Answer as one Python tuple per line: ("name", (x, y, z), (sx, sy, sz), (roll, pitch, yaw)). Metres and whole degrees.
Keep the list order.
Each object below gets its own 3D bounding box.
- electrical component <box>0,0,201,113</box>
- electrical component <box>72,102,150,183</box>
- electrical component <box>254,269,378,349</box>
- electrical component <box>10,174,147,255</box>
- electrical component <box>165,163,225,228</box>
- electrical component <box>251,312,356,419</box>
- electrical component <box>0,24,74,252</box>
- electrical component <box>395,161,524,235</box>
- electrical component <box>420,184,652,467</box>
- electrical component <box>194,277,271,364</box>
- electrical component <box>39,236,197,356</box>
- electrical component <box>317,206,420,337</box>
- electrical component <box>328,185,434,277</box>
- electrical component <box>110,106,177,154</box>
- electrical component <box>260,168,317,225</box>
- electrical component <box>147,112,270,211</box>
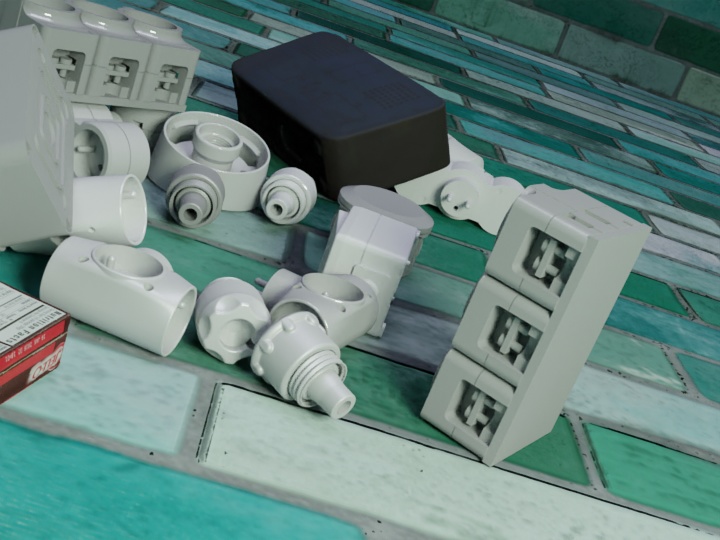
("electrical component", (-0.213, -0.174, 0.847), (0.089, 0.061, 0.150), (33, 22, 33))
("electrical component", (-0.211, -0.107, 0.846), (0.138, 0.052, 0.074), (32, 23, 31))
("electrical component", (-0.038, 0.023, 0.684), (0.079, 0.044, 0.077), (24, 20, 18))
("electrical component", (-0.171, -0.028, 0.670), (0.077, 0.043, 0.079), (-3, -23, 9))
("electrical component", (-0.123, -0.052, 0.799), (0.043, 0.043, 0.062), (17, 21, -10))
("electrical component", (-0.028, 0.057, 0.608), (0.048, 0.048, 0.062), (-4, 40, -49))
("electrical component", (-0.203, -0.075, 0.612), (0.057, 0.078, 0.113), (-11, 52, 0))
("electrical component", (0.099, -0.075, 1.061), (0.138, 0.052, 0.073), (21, 20, 2))
("electrical component", (0.102, 0.030, 0.646), (0.062, 0.150, 0.089), (32, 23, 26))
("electrical component", (-0.078, 0.025, 0.643), (0.043, 0.043, 0.062), (12, 20, -21))
("electrical component", (-0.133, 0.009, 0.628), (0.077, 0.044, 0.079), (22, 20, 6))
("electrical component", (0.000, 0.000, 0.756), (0.061, 0.061, 0.096), (21, 20, 1))
("electrical component", (0.015, -0.033, 0.874), (0.080, 0.051, 0.080), (18, 20, -7))
("electrical component", (-0.189, -0.124, 0.919), (0.055, 0.047, 0.055), (18, 20, -7))
("electrical component", (-0.061, -0.057, 0.875), (0.043, 0.043, 0.062), (21, 21, 2))
("electrical component", (-0.125, -0.086, 0.893), (0.099, 0.064, 0.099), (16, 34, -11))
